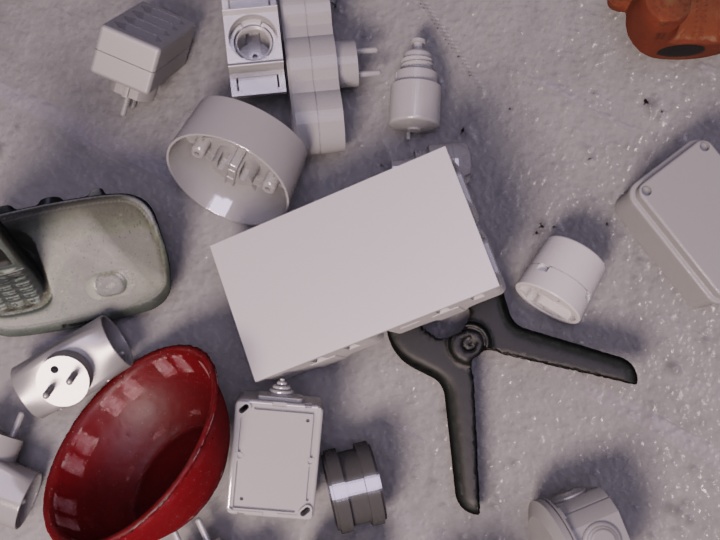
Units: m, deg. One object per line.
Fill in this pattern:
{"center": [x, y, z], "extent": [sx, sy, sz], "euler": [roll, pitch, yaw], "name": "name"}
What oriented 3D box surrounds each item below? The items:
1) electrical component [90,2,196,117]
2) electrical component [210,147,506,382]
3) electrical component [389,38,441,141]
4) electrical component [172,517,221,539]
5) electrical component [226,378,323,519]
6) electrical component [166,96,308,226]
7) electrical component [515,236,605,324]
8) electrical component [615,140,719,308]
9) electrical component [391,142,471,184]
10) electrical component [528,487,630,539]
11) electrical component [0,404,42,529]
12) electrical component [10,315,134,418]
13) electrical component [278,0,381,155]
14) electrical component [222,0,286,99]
{"center": [-0.169, -0.153, 0.821], "extent": [0.047, 0.083, 0.075], "euler": [23, 118, 0], "name": "electrical component"}
{"center": [0.000, 0.000, 0.784], "extent": [0.186, 0.060, 0.105], "euler": [-22, 78, 11], "name": "electrical component"}
{"center": [0.044, -0.143, 0.845], "extent": [0.040, 0.040, 0.078], "euler": [4, 80, -3], "name": "electrical component"}
{"center": [-0.109, 0.219, 0.773], "extent": [0.077, 0.044, 0.079], "euler": [-25, 83, -8], "name": "electrical component"}
{"center": [-0.060, 0.125, 0.778], "extent": [0.062, 0.061, 0.096], "euler": [5, 91, -3], "name": "electrical component"}
{"center": [-0.090, -0.082, 0.800], "extent": [0.099, 0.099, 0.064], "euler": [25, 74, 1], "name": "electrical component"}
{"center": [0.154, 0.006, 0.822], "extent": [0.055, 0.055, 0.047], "euler": [32, 76, 2], "name": "electrical component"}
{"center": [0.264, -0.035, 0.834], "extent": [0.078, 0.057, 0.113], "euler": [-37, 85, -8], "name": "electrical component"}
{"center": [0.055, -0.081, 0.839], "extent": [0.061, 0.035, 0.035], "euler": [-3, 81, -2], "name": "electrical component"}
{"center": [0.159, 0.197, 0.778], "extent": [0.051, 0.080, 0.080], "euler": [-19, 82, -12], "name": "electrical component"}
{"center": [-0.268, 0.136, 0.777], "extent": [0.077, 0.044, 0.079], "euler": [20, 80, 0], "name": "electrical component"}
{"center": [-0.209, 0.074, 0.768], "extent": [0.077, 0.079, 0.043], "euler": [-30, 101, 2], "name": "electrical component"}
{"center": [-0.021, -0.159, 0.838], "extent": [0.074, 0.052, 0.138], "euler": [-6, 81, -5], "name": "electrical component"}
{"center": [-0.081, -0.169, 0.829], "extent": [0.042, 0.064, 0.081], "euler": [-6, 81, -3], "name": "electrical component"}
